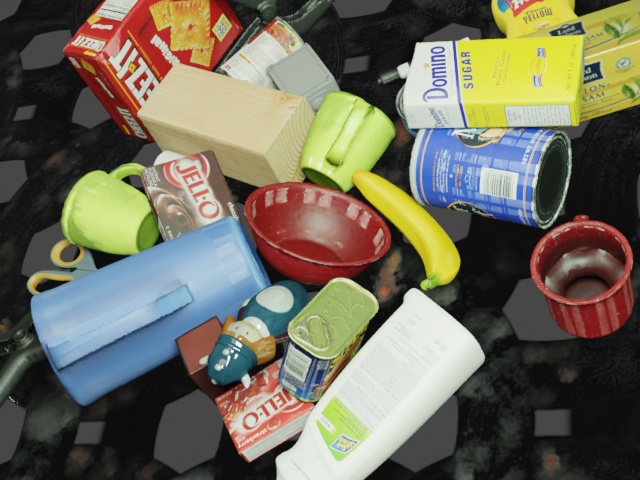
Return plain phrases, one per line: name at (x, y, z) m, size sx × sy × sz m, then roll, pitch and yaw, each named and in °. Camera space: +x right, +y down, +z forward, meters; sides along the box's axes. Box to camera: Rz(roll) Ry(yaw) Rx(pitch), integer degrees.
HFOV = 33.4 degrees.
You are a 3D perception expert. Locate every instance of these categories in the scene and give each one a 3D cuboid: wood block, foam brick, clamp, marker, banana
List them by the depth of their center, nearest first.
foam brick at (-0.108, 0.127, 1.115) m, size 0.053 × 0.078 × 0.051 m, roll -30°, pitch 52°, yaw 0°
banana at (0.099, -0.012, 1.137) m, size 0.037 × 0.069 × 0.198 m, roll -53°, pitch 41°, yaw 20°
clamp at (-0.341, 0.130, 1.238) m, size 0.171 × 0.039 × 0.120 m, roll -31°, pitch 50°, yaw 0°
wood block at (-0.107, -0.136, 1.298) m, size 0.206 × 0.090 × 0.090 m, roll 20°, pitch 65°, yaw 33°
marker at (0.127, -0.216, 1.300) m, size 0.121 × 0.020 × 0.020 m, roll -21°, pitch 50°, yaw 8°
clamp at (-0.074, -0.287, 1.391) m, size 0.209 × 0.164 × 0.036 m, roll -15°, pitch 33°, yaw -16°

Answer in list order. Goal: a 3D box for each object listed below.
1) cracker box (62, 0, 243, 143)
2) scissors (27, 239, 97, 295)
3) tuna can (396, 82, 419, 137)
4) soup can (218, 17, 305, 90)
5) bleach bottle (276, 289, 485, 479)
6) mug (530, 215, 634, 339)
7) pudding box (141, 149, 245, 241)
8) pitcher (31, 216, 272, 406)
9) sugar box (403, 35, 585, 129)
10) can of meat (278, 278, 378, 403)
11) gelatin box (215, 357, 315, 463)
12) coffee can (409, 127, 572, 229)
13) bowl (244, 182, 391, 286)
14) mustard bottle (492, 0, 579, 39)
cracker box at (-0.209, -0.260, 1.384) m, size 0.072 × 0.164 × 0.213 m, roll 17°, pitch 64°, yaw 35°
scissors at (-0.261, 0.034, 1.289) m, size 0.202 × 0.016 × 0.096 m, roll -6°, pitch 54°, yaw 19°
tuna can at (0.134, -0.157, 1.245) m, size 0.086 × 0.033 × 0.086 m, roll -12°, pitch 52°, yaw 15°
soup can at (-0.071, -0.225, 1.357) m, size 0.102 × 0.068 × 0.069 m, roll -42°, pitch 51°, yaw -5°
bleach bottle at (0.039, 0.167, 1.033) m, size 0.250 × 0.068 × 0.103 m, roll -43°, pitch 51°, yaw -8°
mug at (0.254, 0.032, 1.023) m, size 0.093 × 0.081 × 0.117 m, roll -9°, pitch 54°, yaw 17°
pudding box at (-0.149, -0.041, 1.241) m, size 0.090 × 0.039 × 0.113 m, roll -18°, pitch 72°, yaw -16°
pitcher at (-0.177, 0.072, 1.147) m, size 0.243 × 0.145 × 0.149 m, roll -26°, pitch 47°, yaw 0°
sugar box at (0.178, -0.162, 1.093) m, size 0.176 × 0.048 × 0.093 m, roll 2°, pitch 55°, yaw 19°
can of meat at (0.005, 0.101, 1.060) m, size 0.057 × 0.084 × 0.102 m, roll 33°, pitch 49°, yaw 15°
gelatin box at (-0.054, 0.172, 1.088) m, size 0.089 × 0.030 × 0.073 m, roll -31°, pitch 50°, yaw 0°
coffee can at (0.179, -0.074, 1.120) m, size 0.140 × 0.102 × 0.102 m, roll 13°, pitch 62°, yaw 30°
bowl at (-0.008, 0.001, 1.148) m, size 0.162 × 0.055 × 0.162 m, roll 11°, pitch 31°, yaw -7°
mustard bottle at (0.254, -0.270, 1.259) m, size 0.096 × 0.058 × 0.191 m, roll -18°, pitch 50°, yaw 14°
